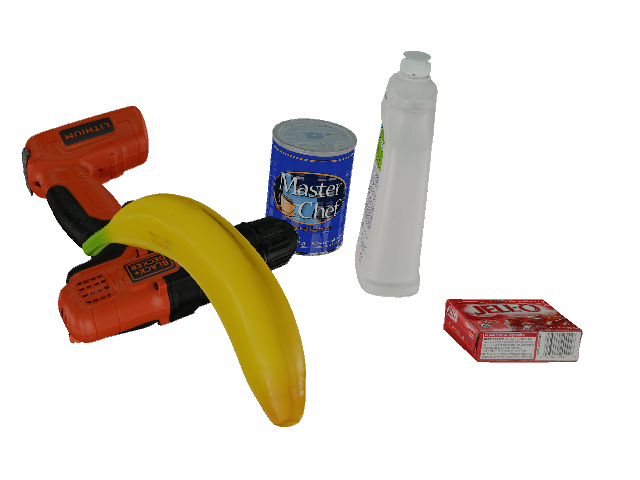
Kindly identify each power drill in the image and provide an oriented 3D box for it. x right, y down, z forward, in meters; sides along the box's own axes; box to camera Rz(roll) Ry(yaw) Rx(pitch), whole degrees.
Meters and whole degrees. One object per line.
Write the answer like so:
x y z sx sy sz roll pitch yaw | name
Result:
-0.132 -0.021 0.813 0.184 0.057 0.188 -20 52 -23 | power drill

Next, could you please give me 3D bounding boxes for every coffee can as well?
-0.014 -0.067 1.316 0.102 0.140 0.103 5 28 -3 | coffee can

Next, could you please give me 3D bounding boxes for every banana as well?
-0.062 0.023 0.604 0.037 0.070 0.198 6 24 -48 | banana

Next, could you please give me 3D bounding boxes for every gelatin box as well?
0.152 0.070 0.851 0.089 0.030 0.073 2 16 -14 | gelatin box

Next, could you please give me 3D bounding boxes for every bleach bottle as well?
0.084 -0.072 1.118 0.068 0.251 0.102 3 29 -7 | bleach bottle

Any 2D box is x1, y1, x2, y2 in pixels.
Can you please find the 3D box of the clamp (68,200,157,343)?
-0.180 0.031 1.031 0.165 0.036 0.209 26 37 23 | clamp
